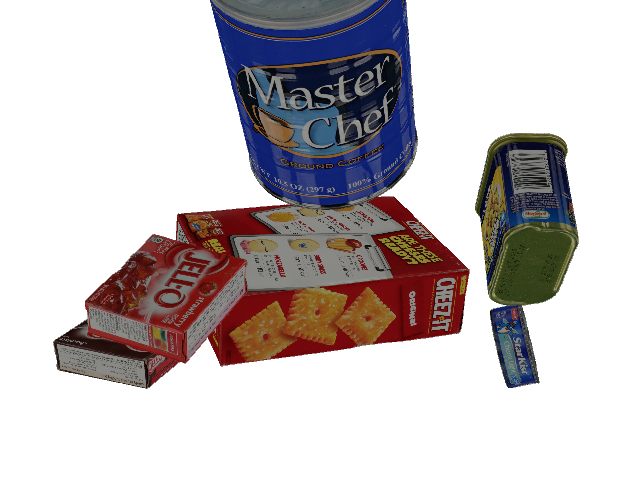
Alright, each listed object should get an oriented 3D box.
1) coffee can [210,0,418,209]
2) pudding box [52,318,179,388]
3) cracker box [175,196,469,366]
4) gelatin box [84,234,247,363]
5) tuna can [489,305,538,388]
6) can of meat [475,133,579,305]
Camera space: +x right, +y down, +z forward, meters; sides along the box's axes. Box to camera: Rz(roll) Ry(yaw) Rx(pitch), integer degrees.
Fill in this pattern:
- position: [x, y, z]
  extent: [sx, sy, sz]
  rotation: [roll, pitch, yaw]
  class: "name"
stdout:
- position: [-0.001, -0.100, 0.586]
  extent: [0.103, 0.102, 0.140]
  rotation: [0, -38, 9]
  class: "coffee can"
- position: [-0.201, 0.109, 1.095]
  extent: [0.114, 0.039, 0.089]
  rotation: [6, 20, 23]
  class: "pudding box"
- position: [-0.005, 0.030, 0.925]
  extent: [0.213, 0.072, 0.164]
  rotation: [-5, 27, -19]
  class: "cracker box"
- position: [-0.099, 0.035, 0.699]
  extent: [0.073, 0.030, 0.089]
  rotation: [15, 36, 19]
  class: "gelatin box"
- position: [0.201, 0.109, 1.108]
  extent: [0.034, 0.086, 0.086]
  rotation: [-13, -3, 11]
  class: "tuna can"
- position: [0.149, -0.013, 0.771]
  extent: [0.057, 0.084, 0.102]
  rotation: [1, -36, -1]
  class: "can of meat"
